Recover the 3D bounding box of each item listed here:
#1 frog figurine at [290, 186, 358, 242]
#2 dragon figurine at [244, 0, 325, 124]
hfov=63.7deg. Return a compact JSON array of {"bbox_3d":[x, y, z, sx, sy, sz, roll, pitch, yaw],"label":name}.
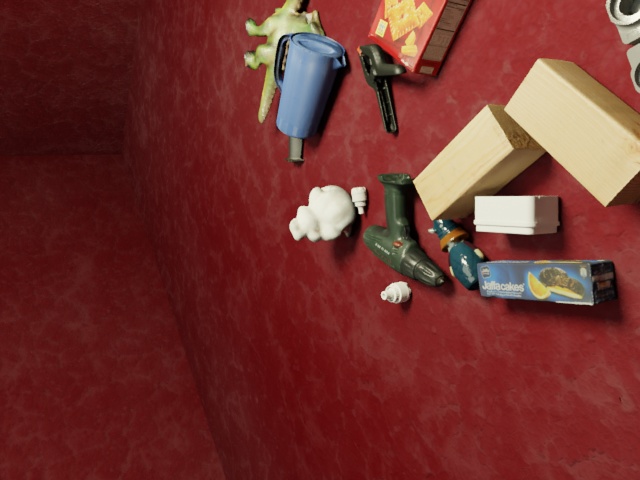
[{"bbox_3d":[0.004,-0.062,1.228,0.121,0.160,0.139,-33,68,54],"label":"frog figurine"},{"bbox_3d":[-0.084,-0.511,1.365,0.244,0.123,0.406,16,109,47],"label":"dragon figurine"}]
